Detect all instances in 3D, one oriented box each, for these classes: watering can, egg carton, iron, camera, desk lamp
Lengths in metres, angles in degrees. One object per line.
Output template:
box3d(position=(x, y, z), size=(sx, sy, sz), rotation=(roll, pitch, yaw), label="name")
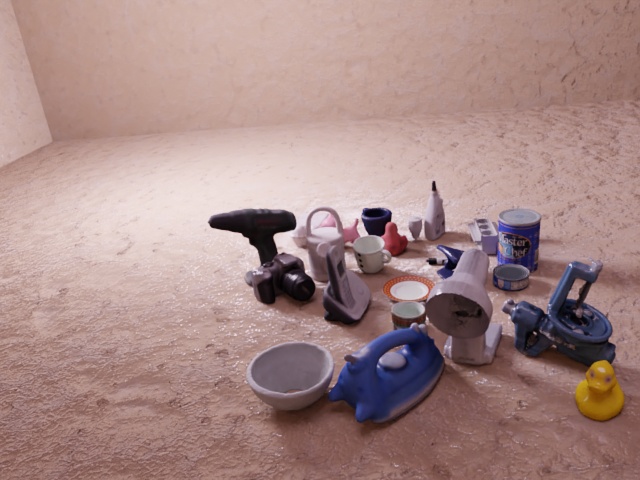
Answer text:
box3d(position=(0.016, 0.005, 1.501), size=(0.101, 0.194, 0.172), rotation=(-14, 26, -17), label="watering can")
box3d(position=(-0.022, -0.033, 1.746), size=(0.107, 0.069, 0.150), rotation=(2, 26, 18), label="egg carton")
box3d(position=(0.138, 0.222, 1.055), size=(0.259, 0.141, 0.118), rotation=(-23, 29, -32), label="iron")
box3d(position=(-0.084, 0.098, 1.432), size=(0.143, 0.101, 0.136), rotation=(-19, 27, -26), label="camera")
box3d(position=(0.288, 0.137, 1.121), size=(0.117, 0.214, 0.204), rotation=(6, 27, 26), label="desk lamp")

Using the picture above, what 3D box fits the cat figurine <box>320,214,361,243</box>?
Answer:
box3d(position=(0.057, -0.030, 1.662), size=(0.128, 0.118, 0.067), rotation=(-12, 25, -12), label="cat figurine")

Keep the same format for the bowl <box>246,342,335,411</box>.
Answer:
box3d(position=(-0.052, 0.268, 1.081), size=(0.167, 0.075, 0.167), rotation=(-5, 24, 2), label="bowl")

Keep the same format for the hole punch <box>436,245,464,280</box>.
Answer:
box3d(position=(0.352, 0.055, 1.437), size=(0.101, 0.091, 0.108), rotation=(-12, 25, -14), label="hole punch")

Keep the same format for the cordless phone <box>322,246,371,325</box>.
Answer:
box3d(position=(0.057, 0.086, 1.323), size=(0.094, 0.185, 0.148), rotation=(2, 26, 18), label="cordless phone")

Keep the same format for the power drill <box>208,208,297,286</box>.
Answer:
box3d(position=(-0.168, 0.010, 1.515), size=(0.230, 0.209, 0.075), rotation=(-15, 26, -18), label="power drill")

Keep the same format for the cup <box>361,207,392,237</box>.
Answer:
box3d(position=(0.161, -0.042, 1.693), size=(0.092, 0.095, 0.117), rotation=(-17, 27, -24), label="cup")

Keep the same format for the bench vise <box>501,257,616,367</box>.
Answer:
box3d(position=(0.452, 0.134, 1.084), size=(0.207, 0.220, 0.121), rotation=(2, 25, 17), label="bench vise")

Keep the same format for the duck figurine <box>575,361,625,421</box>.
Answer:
box3d(position=(0.485, 0.247, 0.988), size=(0.077, 0.086, 0.105), rotation=(12, 30, 35), label="duck figurine")

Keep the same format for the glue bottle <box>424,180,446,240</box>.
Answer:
box3d(position=(0.333, -0.090, 1.664), size=(0.037, 0.173, 0.078), rotation=(15, 32, 39), label="glue bottle")

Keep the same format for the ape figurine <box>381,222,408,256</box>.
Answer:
box3d(position=(0.205, -0.008, 1.610), size=(0.077, 0.092, 0.076), rotation=(5, 27, 24), label="ape figurine")
